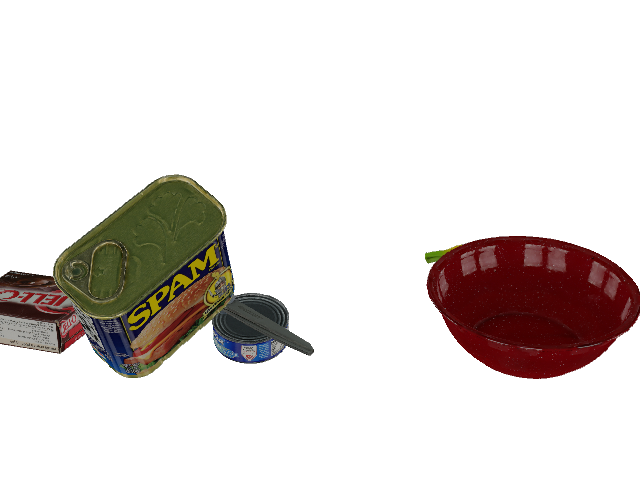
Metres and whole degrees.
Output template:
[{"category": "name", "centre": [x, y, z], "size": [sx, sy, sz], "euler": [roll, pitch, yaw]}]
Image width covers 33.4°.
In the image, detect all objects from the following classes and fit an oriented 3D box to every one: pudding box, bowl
[{"category": "pudding box", "centre": [-0.269, 0.066, 1.002], "size": [0.114, 0.039, 0.090], "euler": [5, 20, 19]}, {"category": "bowl", "centre": [0.161, 0.058, 0.825], "size": [0.162, 0.055, 0.162], "euler": [0, 30, 0]}]

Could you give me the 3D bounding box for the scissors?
[{"category": "scissors", "centre": [-0.074, 0.037, 0.846], "size": [0.202, 0.016, 0.096], "euler": [17, 30, 22]}]

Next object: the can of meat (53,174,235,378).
[{"category": "can of meat", "centre": [-0.100, 0.024, 0.641], "size": [0.057, 0.102, 0.084], "euler": [39, -24, 24]}]

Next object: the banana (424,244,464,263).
[{"category": "banana", "centre": [0.188, 0.047, 1.063], "size": [0.069, 0.037, 0.198], "euler": [-33, 37, -16]}]

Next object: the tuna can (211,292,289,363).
[{"category": "tuna can", "centre": [-0.078, 0.098, 1.189], "size": [0.086, 0.034, 0.086], "euler": [0, 36, 0]}]
